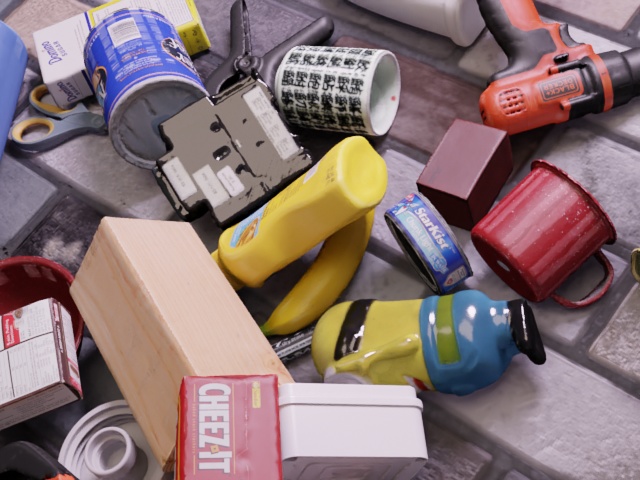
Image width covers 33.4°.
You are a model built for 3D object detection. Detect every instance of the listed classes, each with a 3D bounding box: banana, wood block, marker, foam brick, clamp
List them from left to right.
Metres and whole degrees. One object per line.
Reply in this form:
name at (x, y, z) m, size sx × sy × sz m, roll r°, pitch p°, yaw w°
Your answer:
clamp at (-0.277, 0.226, 0.868) m, size 0.210 × 0.036 × 0.164 m, roll -11°, pitch 57°, yaw 34°
wood block at (-0.118, 0.080, 0.878) m, size 0.206 × 0.090 × 0.090 m, roll 52°, pitch 124°, yaw 37°
clamp at (-0.075, -0.177, 1.086) m, size 0.120 × 0.039 × 0.171 m, roll 24°, pitch 69°, yaw 34°
marker at (-0.026, 0.093, 0.907) m, size 0.121 × 0.020 × 0.020 m, roll -25°, pitch 54°, yaw 2°
banana at (0.007, 0.009, 0.938) m, size 0.070 × 0.037 × 0.197 m, roll 19°, pitch 65°, yaw 31°
foam brick at (0.127, -0.057, 0.933) m, size 0.053 × 0.051 × 0.078 m, roll 21°, pitch 67°, yaw 30°

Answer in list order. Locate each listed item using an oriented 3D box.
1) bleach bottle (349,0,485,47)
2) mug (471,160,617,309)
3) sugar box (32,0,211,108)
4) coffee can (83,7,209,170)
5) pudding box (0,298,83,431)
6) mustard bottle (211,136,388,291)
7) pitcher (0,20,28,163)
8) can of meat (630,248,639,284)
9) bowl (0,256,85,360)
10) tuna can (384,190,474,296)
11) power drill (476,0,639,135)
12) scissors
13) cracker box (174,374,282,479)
bleach bottle at (0.060, -0.274, 1.090) m, size 0.251 × 0.068 × 0.102 m, roll 21°, pitch 67°, yaw 31°
mug at (0.184, 0.005, 0.860) m, size 0.081 × 0.093 × 0.117 m, roll -43°, pitch 92°, yaw -5°
sugar box at (-0.214, -0.214, 1.145) m, size 0.176 × 0.048 × 0.093 m, roll -23°, pitch 50°, yaw 0°
coffee can at (-0.170, -0.150, 1.049) m, size 0.103 × 0.102 × 0.140 m, roll -28°, pitch 45°, yaw 0°
pudding box at (-0.262, 0.109, 0.896) m, size 0.113 × 0.039 × 0.090 m, roll -22°, pitch 55°, yaw 6°
mustard bottle at (-0.031, -0.010, 0.915) m, size 0.192 × 0.058 × 0.096 m, roll -35°, pitch 16°, yaw 29°
pitcher at (-0.378, -0.124, 1.093) m, size 0.149 × 0.145 × 0.242 m, roll -6°, pitch 54°, yaw 18°
can of meat at (0.307, 0.014, 0.823) m, size 0.102 × 0.057 × 0.084 m, roll 35°, pitch 72°, yaw 33°
bowl at (-0.276, 0.097, 0.966) m, size 0.162 × 0.055 × 0.162 m, roll -9°, pitch 56°, yaw 13°
tuna can at (0.089, 0.003, 0.885) m, size 0.033 × 0.086 × 0.086 m, roll -34°, pitch 54°, yaw -2°
power drill at (0.212, -0.198, 0.955) m, size 0.184 × 0.057 × 0.188 m, roll -16°, pitch 78°, yaw -3°
scissors at (-0.247, -0.110, 1.112) m, size 0.202 × 0.016 × 0.096 m, roll 30°, pitch 69°, yaw 32°
cracker box at (-0.067, 0.211, 0.722) m, size 0.072 × 0.214 × 0.164 m, roll 0°, pitch 56°, yaw -8°
